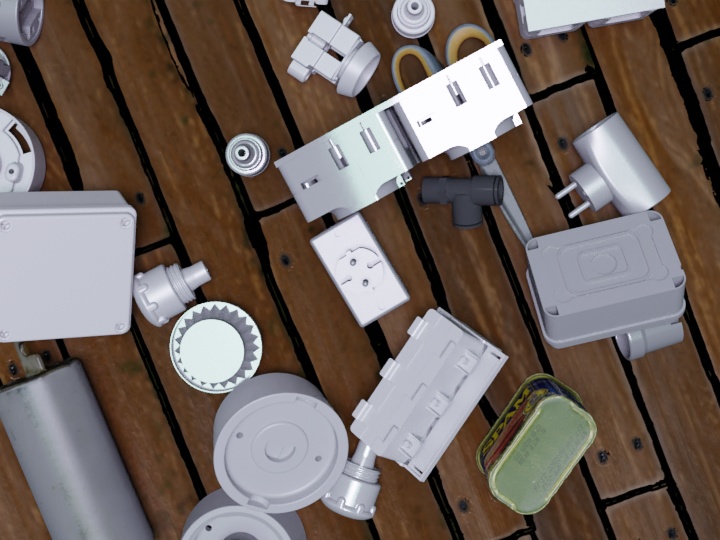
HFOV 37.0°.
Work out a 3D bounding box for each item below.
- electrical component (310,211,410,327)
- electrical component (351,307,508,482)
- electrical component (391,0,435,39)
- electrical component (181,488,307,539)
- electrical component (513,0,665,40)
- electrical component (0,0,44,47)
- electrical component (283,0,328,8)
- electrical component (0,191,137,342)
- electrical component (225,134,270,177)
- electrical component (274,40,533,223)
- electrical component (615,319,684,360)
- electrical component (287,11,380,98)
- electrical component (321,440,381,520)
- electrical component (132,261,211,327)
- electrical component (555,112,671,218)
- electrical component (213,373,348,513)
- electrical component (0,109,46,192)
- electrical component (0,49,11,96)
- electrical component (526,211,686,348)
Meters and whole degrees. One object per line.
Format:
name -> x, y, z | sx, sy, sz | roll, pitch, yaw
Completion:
electrical component -> 0.000, 0.000, 0.863 | 0.047, 0.075, 0.083 | -31, 93, 3
electrical component -> 0.051, 0.096, 0.869 | 0.079, 0.063, 0.121 | 37, 95, 39
electrical component -> 0.043, -0.204, 0.853 | 0.035, 0.061, 0.035 | 0, 94, 1
electrical component -> -0.100, 0.238, 0.890 | 0.108, 0.060, 0.108 | 0, 94, 1
electrical component -> 0.166, -0.285, 0.846 | 0.105, 0.060, 0.186 | -10, 94, 2
electrical component -> -0.287, -0.210, 0.864 | 0.047, 0.055, 0.055 | 8, 94, 4
electrical component -> -0.043, -0.245, 0.847 | 0.042, 0.081, 0.063 | 1, 124, -22
electrical component -> -0.237, -0.004, 0.846 | 0.109, 0.056, 0.108 | -3, 114, -25
electrical component -> -0.091, -0.093, 0.865 | 0.035, 0.061, 0.035 | 0, 94, 1
electrical component -> 0.039, -0.103, 0.827 | 0.186, 0.105, 0.060 | -27, 95, 11
electrical component -> 0.236, 0.049, 0.881 | 0.046, 0.040, 0.040 | -16, 94, -3
electrical component -> -0.017, -0.171, 0.866 | 0.055, 0.048, 0.066 | 35, 94, 6
electrical component -> -0.003, 0.173, 0.893 | 0.048, 0.048, 0.062 | 20, 87, 0
electrical component -> -0.153, 0.014, 0.884 | 0.062, 0.048, 0.048 | -28, 93, -4
electrical component -> 0.196, -0.073, 0.869 | 0.079, 0.044, 0.077 | -35, 93, 3
electrical component -> -0.069, 0.136, 0.877 | 0.108, 0.060, 0.108 | -5, 111, -12
electrical component -> -0.307, -0.084, 0.868 | 0.099, 0.064, 0.099 | 0, 95, 1
electrical component -> -0.311, -0.162, 0.867 | 0.066, 0.055, 0.048 | 31, 94, -1
electrical component -> 0.194, 0.009, 0.853 | 0.113, 0.057, 0.078 | -14, 56, 4
